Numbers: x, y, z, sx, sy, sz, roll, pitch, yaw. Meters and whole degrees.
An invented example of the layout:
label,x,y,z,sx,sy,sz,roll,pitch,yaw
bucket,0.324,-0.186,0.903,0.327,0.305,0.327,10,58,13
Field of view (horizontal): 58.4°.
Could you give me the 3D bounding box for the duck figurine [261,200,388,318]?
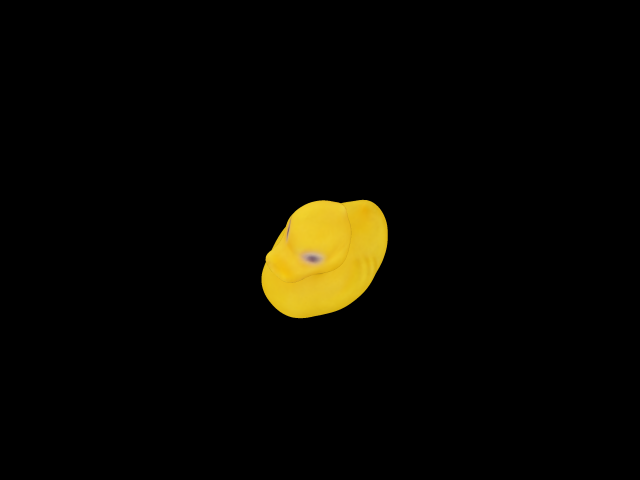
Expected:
label,x,y,z,sx,sy,sz,roll,pitch,yaw
duck figurine,0.004,0.001,0.400,0.105,0.086,0.077,-36,71,-15
